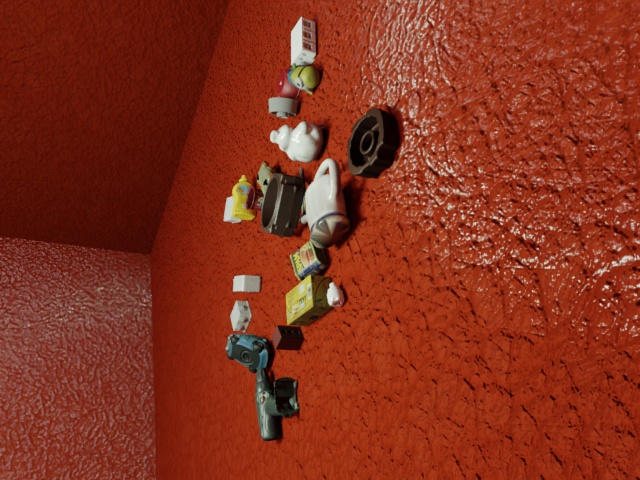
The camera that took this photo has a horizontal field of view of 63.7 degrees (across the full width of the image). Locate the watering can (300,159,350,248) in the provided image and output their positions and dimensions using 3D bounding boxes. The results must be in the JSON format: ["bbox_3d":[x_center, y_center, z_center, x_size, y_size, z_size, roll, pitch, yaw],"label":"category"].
[{"bbox_3d":[0.004,-0.074,1.468,0.340,0.104,0.229,115,153,-53],"label":"watering can"}]

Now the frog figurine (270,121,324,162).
[{"bbox_3d":[-0.071,-0.315,1.624,0.134,0.159,0.125,-54,38,41],"label":"frog figurine"}]
